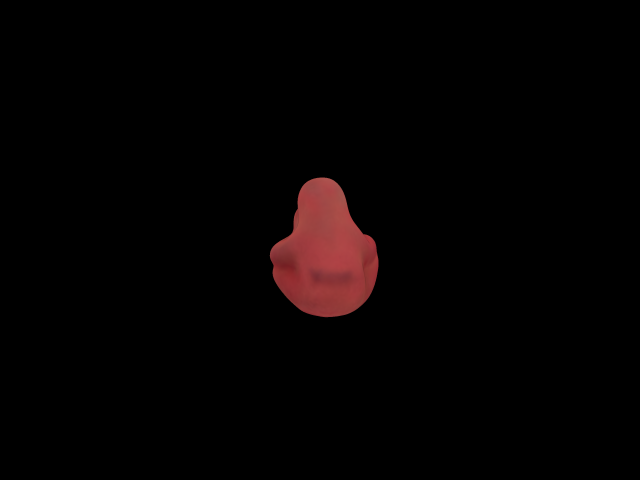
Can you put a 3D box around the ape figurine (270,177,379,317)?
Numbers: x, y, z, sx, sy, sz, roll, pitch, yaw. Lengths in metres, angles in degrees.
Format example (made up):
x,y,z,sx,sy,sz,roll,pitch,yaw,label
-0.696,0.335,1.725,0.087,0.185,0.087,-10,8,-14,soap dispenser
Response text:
x,y,z,sx,sy,sz,roll,pitch,yaw,label
0.004,0.001,0.400,0.078,0.092,0.076,0,17,0,ape figurine
